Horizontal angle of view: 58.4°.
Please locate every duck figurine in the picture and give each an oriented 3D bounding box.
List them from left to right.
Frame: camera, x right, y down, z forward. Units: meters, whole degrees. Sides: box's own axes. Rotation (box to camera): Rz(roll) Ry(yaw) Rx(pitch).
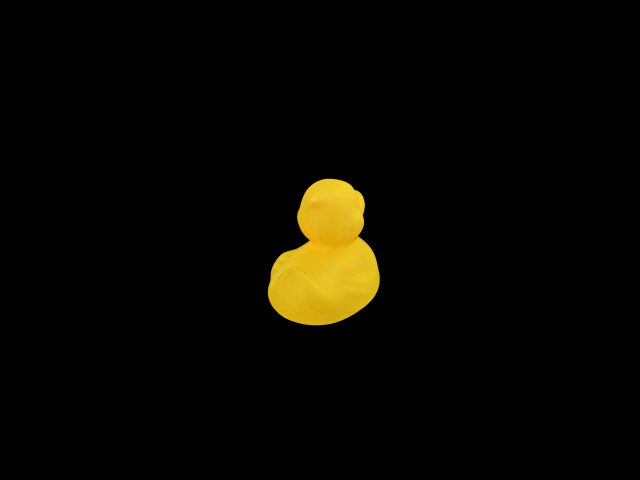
[{"bbox_3d":[0.004,0.001,0.400,0.077,0.086,0.105,14,32,24],"label":"duck figurine"}]
